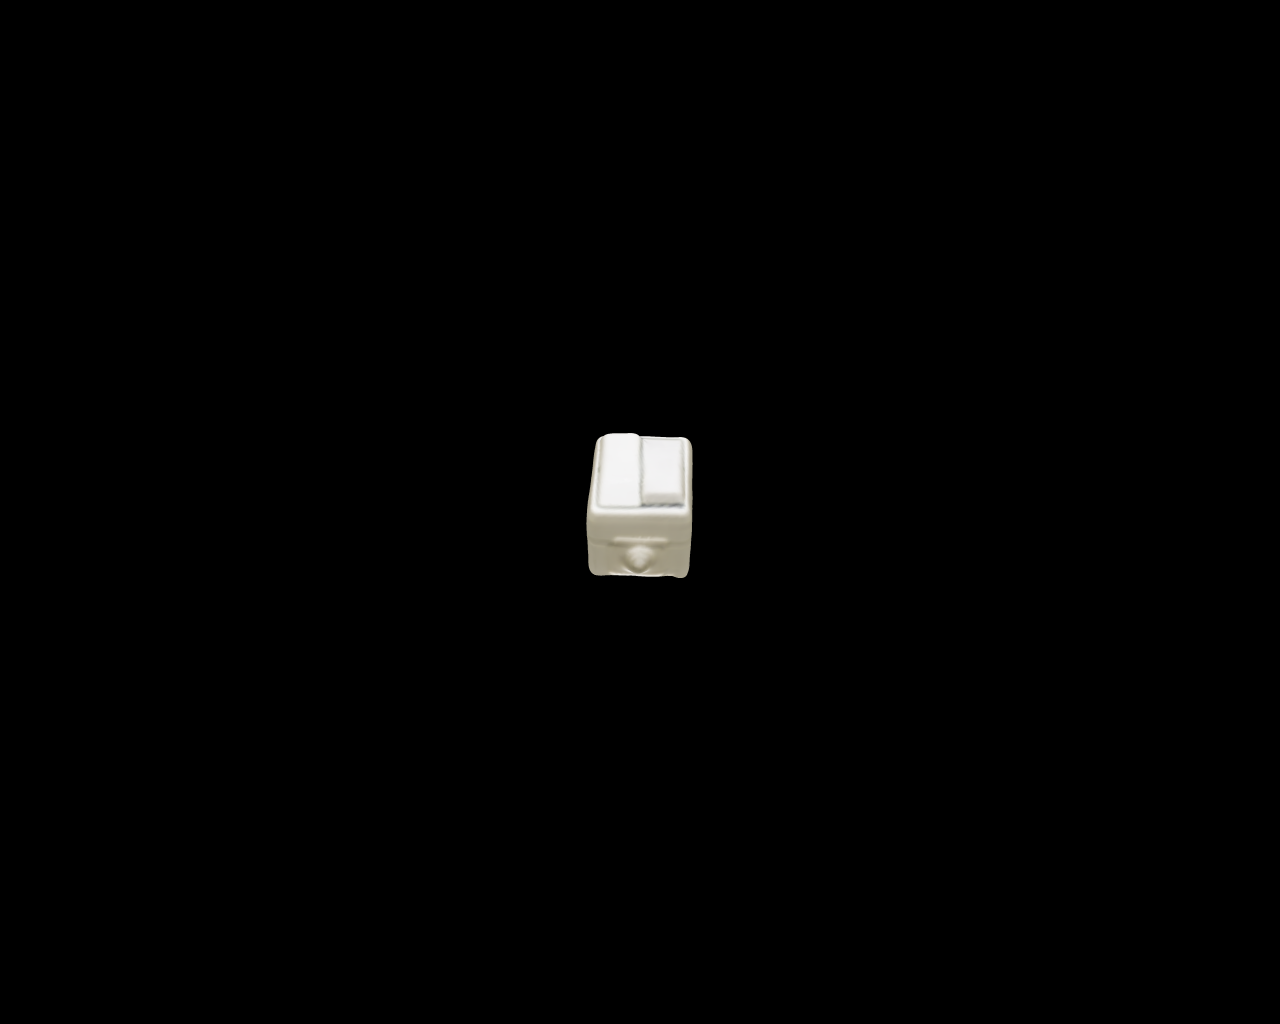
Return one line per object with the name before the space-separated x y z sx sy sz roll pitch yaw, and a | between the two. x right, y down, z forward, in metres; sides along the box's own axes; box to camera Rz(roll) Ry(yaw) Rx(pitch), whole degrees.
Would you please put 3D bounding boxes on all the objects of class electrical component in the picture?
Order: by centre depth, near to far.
electrical component | 0.001 -0.003 0.650 0.062 0.061 0.096 2 40 2
